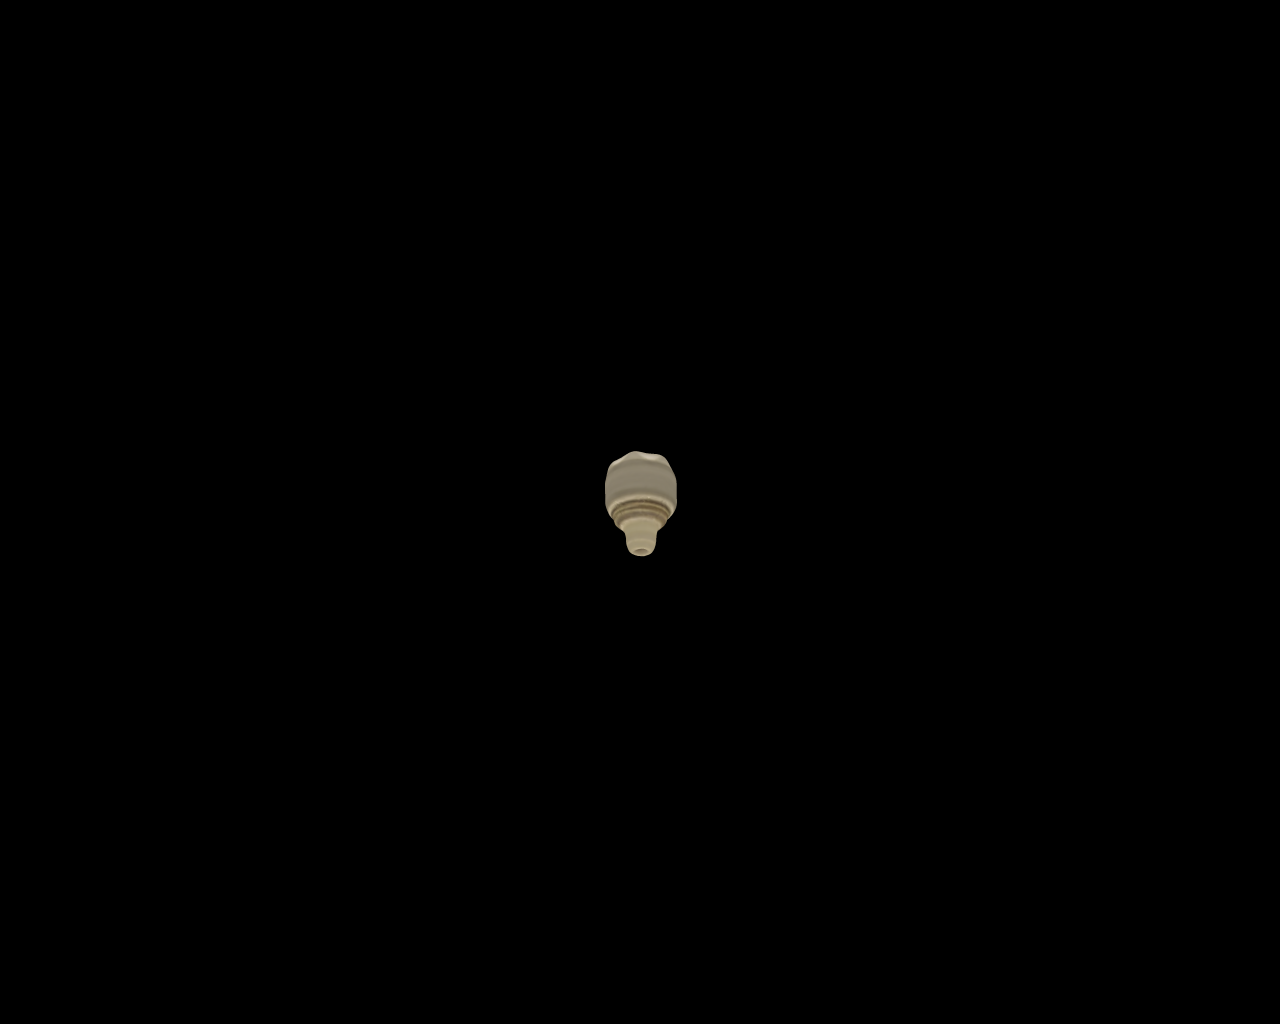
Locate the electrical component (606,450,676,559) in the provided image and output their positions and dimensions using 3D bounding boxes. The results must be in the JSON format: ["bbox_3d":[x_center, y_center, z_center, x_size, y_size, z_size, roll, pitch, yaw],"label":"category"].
[{"bbox_3d":[0.001,-0.003,0.650,0.043,0.062,0.043,0,-28,0],"label":"electrical component"}]
